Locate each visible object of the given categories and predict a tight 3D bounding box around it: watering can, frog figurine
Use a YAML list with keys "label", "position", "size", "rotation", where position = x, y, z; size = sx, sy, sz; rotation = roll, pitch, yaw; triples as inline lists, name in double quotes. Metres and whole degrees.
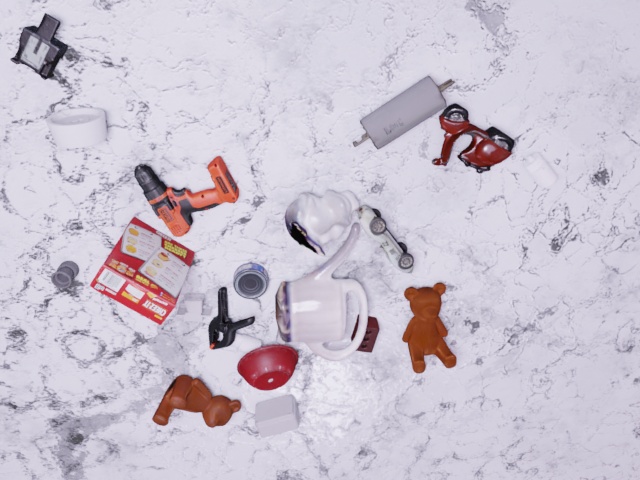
- label: "watering can"
  position: [0.003, 0.129, 1.237]
  size: [0.224, 0.105, 0.344]
  rotation: [-2, 102, -3]
- label: "frog figurine"
  position: [0.004, -0.058, 1.160]
  size: [0.136, 0.122, 0.161]
  rotation: [44, 69, -12]
